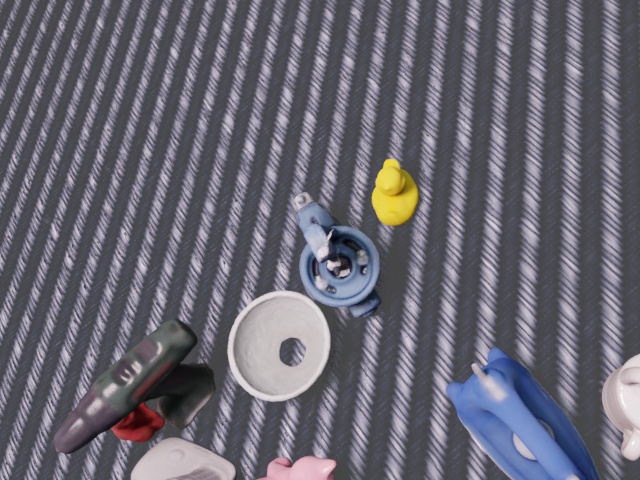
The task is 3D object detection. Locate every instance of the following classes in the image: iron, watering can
[{"bbox_3d":[0.274,0.255,0.718,0.118,0.142,0.257,-40,64,0],"label":"iron"},{"bbox_3d":[0.403,0.176,0.678,0.100,0.194,0.173,4,71,19],"label":"watering can"}]

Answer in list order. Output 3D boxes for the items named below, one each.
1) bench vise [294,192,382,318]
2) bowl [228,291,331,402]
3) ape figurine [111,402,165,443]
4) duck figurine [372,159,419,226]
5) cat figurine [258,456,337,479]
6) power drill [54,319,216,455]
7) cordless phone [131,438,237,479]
[{"bbox_3d":[0.000,0.012,0.853,0.207,0.220,0.121,41,86,26],"label":"bench vise"},{"bbox_3d":[-0.054,0.168,0.893,0.167,0.075,0.167,-6,69,16],"label":"bowl"},{"bbox_3d":[-0.308,0.288,0.919,0.076,0.092,0.077,-21,65,10],"label":"ape figurine"},{"bbox_3d":[0.117,-0.081,0.925,0.077,0.086,0.104,-1,70,18],"label":"duck figurine"},{"bbox_3d":[-0.030,0.337,0.798,0.127,0.118,0.067,-9,68,15],"label":"cat figurine"},{"bbox_3d":[-0.254,0.228,0.859,0.075,0.209,0.230,36,84,26],"label":"power drill"},{"bbox_3d":[-0.217,0.344,0.817,0.147,0.185,0.094,13,75,22],"label":"cordless phone"}]
